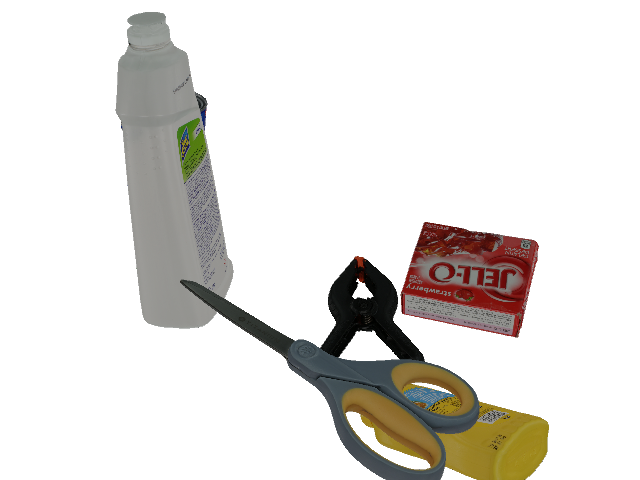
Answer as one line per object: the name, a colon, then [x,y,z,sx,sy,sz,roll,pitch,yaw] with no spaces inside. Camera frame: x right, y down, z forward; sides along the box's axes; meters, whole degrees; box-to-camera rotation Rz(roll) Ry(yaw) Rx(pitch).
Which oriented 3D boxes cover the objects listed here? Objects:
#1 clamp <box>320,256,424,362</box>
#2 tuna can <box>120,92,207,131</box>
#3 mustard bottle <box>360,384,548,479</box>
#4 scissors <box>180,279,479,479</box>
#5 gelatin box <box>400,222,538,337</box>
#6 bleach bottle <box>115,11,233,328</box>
clamp: [0.059,0.088,1.188,0.120,0.171,0.039,7,-43,3]
tuna can: [-0.157,-0.126,1.069,0.086,0.034,0.086,5,26,-3]
mustard bottle: [0.108,0.173,1.000,0.192,0.058,0.096,12,19,38]
scissors: [0.011,0.067,0.625,0.096,0.016,0.202,-19,45,-34]
gelatin box: [0.111,0.027,0.789,0.089,0.073,0.030,10,-40,14]
bleach bottle: [-0.118,-0.058,0.842,0.068,0.251,0.102,2,31,9]
